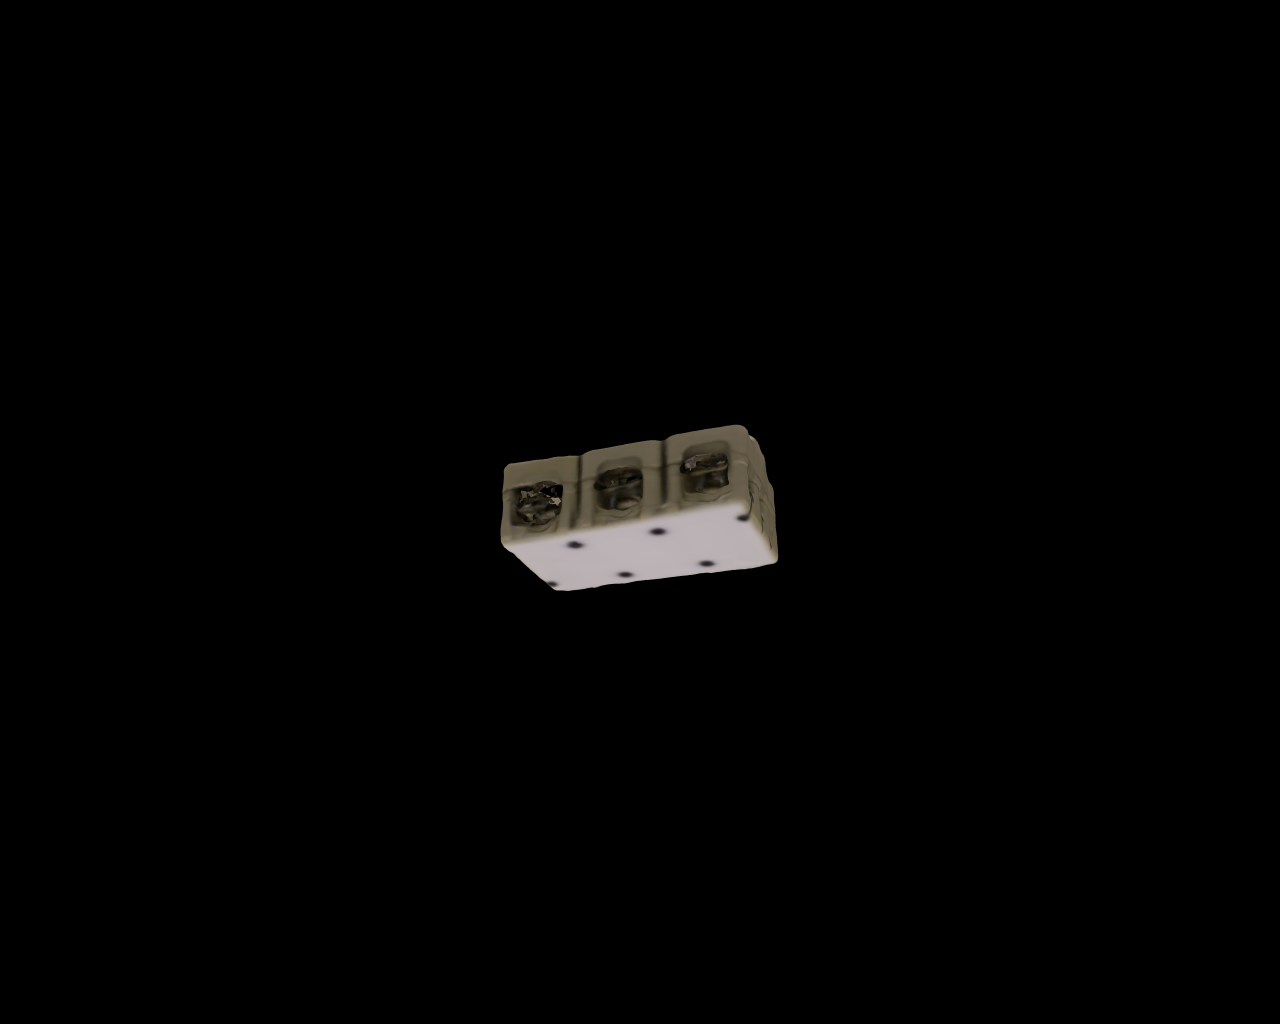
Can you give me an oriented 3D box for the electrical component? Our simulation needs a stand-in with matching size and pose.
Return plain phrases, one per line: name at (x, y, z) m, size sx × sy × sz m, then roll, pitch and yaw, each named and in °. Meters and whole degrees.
electrical component at (0.001, -0.003, 0.650) m, size 0.150 × 0.062 × 0.089 m, roll -8°, pitch -28°, yaw 16°
